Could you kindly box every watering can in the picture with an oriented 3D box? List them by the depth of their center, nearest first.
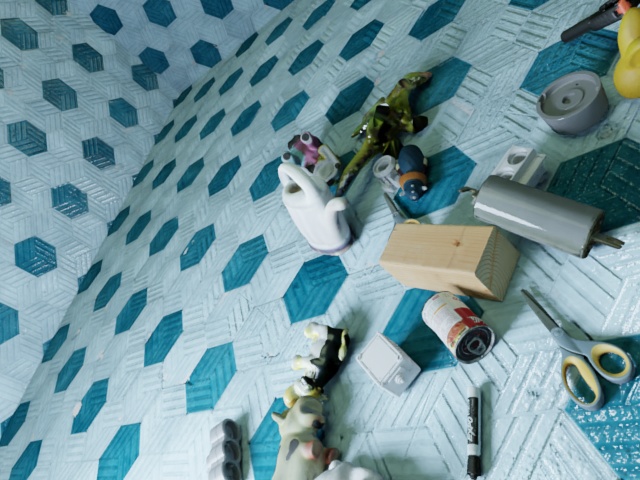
[{"bbox_3d":[0.003,-0.056,1.107,0.104,0.220,0.352,-35,31,-9],"label":"watering can"}]

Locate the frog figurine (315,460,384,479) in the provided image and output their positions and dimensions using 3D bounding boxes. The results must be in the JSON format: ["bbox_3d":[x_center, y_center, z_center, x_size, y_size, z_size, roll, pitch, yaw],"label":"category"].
[{"bbox_3d":[0.042,0.393,0.736,0.158,0.123,0.139,105,-173,-79],"label":"frog figurine"}]

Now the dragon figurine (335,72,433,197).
[{"bbox_3d":[0.145,-0.279,1.300,0.410,0.121,0.245,-48,15,1],"label":"dragon figurine"}]
